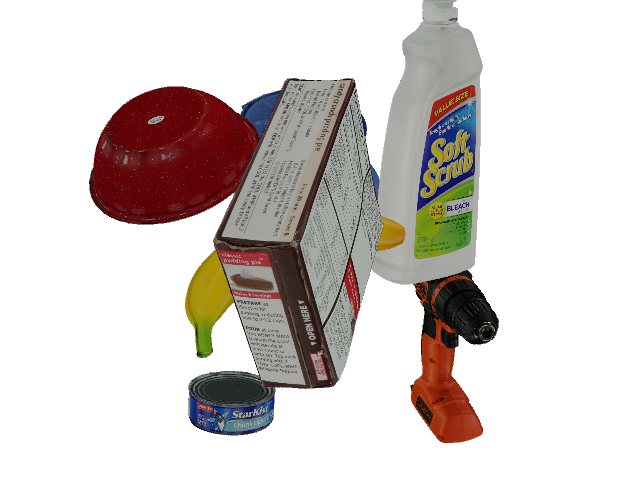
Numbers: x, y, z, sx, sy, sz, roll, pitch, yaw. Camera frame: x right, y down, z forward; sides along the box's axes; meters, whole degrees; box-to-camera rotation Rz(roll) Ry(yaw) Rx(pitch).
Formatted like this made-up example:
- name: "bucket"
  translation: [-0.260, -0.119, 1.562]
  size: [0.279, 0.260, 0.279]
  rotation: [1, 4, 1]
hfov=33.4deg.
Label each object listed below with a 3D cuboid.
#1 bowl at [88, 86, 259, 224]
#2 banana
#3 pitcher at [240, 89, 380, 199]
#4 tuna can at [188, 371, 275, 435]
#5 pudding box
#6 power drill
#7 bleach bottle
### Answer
- name: "bowl"
  translation: [-0.137, -0.088, 0.946]
  size: [0.162, 0.055, 0.162]
  rotation: [-9, 43, 9]
- name: "banana"
  translation: [-0.028, 0.016, 0.790]
  size: [0.197, 0.069, 0.037]
  rotation: [-30, -12, -27]
- name: "pitcher"
  translation: [-0.020, -0.031, 1.172]
  size: [0.145, 0.243, 0.149]
  rotation: [1, 42, -6]
- name: "tuna can"
  translation: [-0.088, 0.160, 1.050]
  size: [0.086, 0.034, 0.086]
  rotation: [3, 14, -1]
- name: "pudding box"
  translation: [-0.005, -0.005, 0.473]
  size: [0.039, 0.090, 0.113]
  rotation: [0, 43, 17]
- name: "power drill"
  translation: [0.140, 0.118, 1.139]
  size: [0.057, 0.188, 0.184]
  rotation: [-7, 24, -12]
- name: "bleach bottle"
  translation: [0.097, -0.091, 0.969]
  size: [0.102, 0.251, 0.068]
  rotation: [-12, 24, -28]
